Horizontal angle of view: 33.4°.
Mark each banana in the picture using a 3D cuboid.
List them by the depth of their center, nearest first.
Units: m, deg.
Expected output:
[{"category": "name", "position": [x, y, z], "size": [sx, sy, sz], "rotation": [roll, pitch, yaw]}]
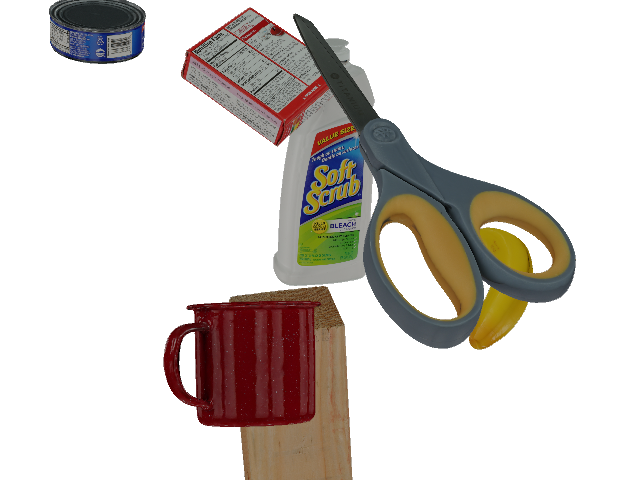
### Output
[{"category": "banana", "position": [0.171, 0.038, 1.021], "size": [0.070, 0.037, 0.197], "rotation": [-25, 25, 16]}]

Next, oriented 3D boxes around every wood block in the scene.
[{"category": "wood block", "position": [-0.025, 0.155, 0.934], "size": [0.090, 0.206, 0.091], "rotation": [-6, 21, -8]}]

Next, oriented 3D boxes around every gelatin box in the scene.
[{"category": "gelatin box", "position": [-0.041, -0.117, 0.751], "size": [0.089, 0.030, 0.073], "rotation": [36, 52, 11]}]

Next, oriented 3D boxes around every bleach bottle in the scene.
[{"category": "bleach bottle", "position": [0.003, -0.079, 1.089], "size": [0.102, 0.251, 0.068], "rotation": [-4, 27, -11]}]

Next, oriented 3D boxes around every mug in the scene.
[{"category": "mug", "position": [-0.054, 0.084, 0.724], "size": [0.117, 0.081, 0.093], "rotation": [3, -7, -41]}]

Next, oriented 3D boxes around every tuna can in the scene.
[{"category": "tuna can", "position": [-0.202, -0.191, 0.967], "size": [0.086, 0.034, 0.086], "rotation": [5, 31, -4]}]

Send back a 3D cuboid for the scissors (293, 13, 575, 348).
[{"category": "scissors", "position": [0.047, -0.037, 0.470], "size": [0.096, 0.202, 0.016], "rotation": [-1, -42, -12]}]
